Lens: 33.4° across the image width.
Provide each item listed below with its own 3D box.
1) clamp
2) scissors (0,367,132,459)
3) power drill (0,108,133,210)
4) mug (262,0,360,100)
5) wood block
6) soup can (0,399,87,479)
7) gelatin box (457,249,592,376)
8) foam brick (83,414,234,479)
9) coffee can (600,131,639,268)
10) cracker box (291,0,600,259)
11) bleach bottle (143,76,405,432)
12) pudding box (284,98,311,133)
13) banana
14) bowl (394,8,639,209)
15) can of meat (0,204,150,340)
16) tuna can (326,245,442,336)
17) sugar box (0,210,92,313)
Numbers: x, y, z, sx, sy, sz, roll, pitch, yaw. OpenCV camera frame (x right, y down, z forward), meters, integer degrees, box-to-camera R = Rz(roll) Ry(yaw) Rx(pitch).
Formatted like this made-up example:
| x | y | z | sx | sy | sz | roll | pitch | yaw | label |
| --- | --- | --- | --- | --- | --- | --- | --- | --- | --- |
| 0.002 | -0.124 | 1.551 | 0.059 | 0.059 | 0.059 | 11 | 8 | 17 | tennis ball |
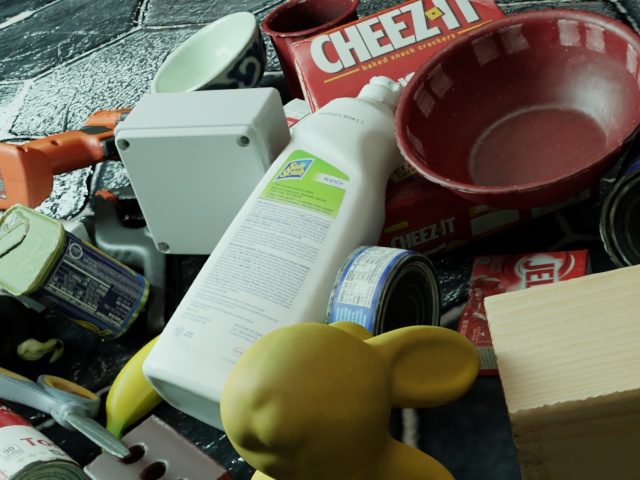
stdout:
| x | y | z | sx | sy | sz | roll | pitch | yaw | label |
| --- | --- | --- | --- | --- | --- | --- | --- | --- | --- |
| -0.118 | 0.004 | 0.822 | 0.210 | 0.036 | 0.164 | 16 | 47 | 40 | clamp |
| -0.163 | 0.095 | 0.620 | 0.096 | 0.016 | 0.202 | 18 | -5 | -13 | scissors |
| -0.192 | -0.074 | 0.916 | 0.185 | 0.057 | 0.187 | 4 | 18 | 44 | power drill |
| -0.006 | -0.179 | 1.000 | 0.093 | 0.081 | 0.117 | -38 | 37 | -28 | mug |
| 0.194 | 0.066 | 0.521 | 0.206 | 0.090 | 0.091 | -13 | 33 | 8 | wood block |
| -0.185 | 0.139 | 0.621 | 0.068 | 0.068 | 0.102 | -37 | 37 | -27 | soup can |
| 0.126 | 0.042 | 0.646 | 0.073 | 0.030 | 0.089 | -4 | 35 | 22 | gelatin box |
| -0.081 | 0.142 | 0.579 | 0.053 | 0.051 | 0.078 | -36 | 36 | -26 | foam brick |
| 0.239 | -0.043 | 0.651 | 0.103 | 0.103 | 0.140 | 3 | 38 | 31 | coffee can |
| 0.085 | -0.094 | 0.793 | 0.164 | 0.072 | 0.214 | -20 | 47 | -2 | cracker box |
| -0.004 | 0.001 | 0.664 | 0.103 | 0.068 | 0.250 | 18 | 64 | 26 | bleach bottle |
| -0.022 | -0.070 | 0.884 | 0.090 | 0.039 | 0.113 | 20 | 51 | 42 | pudding box |
| -0.059 | 0.073 | 0.693 | 0.197 | 0.037 | 0.070 | -27 | 59 | -9 | banana |
| 0.130 | -0.072 | 0.664 | 0.162 | 0.055 | 0.162 | -14 | 46 | 14 | bowl |
| -0.180 | 0.024 | 0.752 | 0.102 | 0.083 | 0.057 | 18 | 75 | 51 | can of meat |
| 0.039 | 0.047 | 0.631 | 0.034 | 0.086 | 0.086 | 7 | 40 | 32 | tuna can |
| -0.276 | 0.015 | 0.877 | 0.176 | 0.048 | 0.093 | 13 | 43 | 34 | sugar box |
